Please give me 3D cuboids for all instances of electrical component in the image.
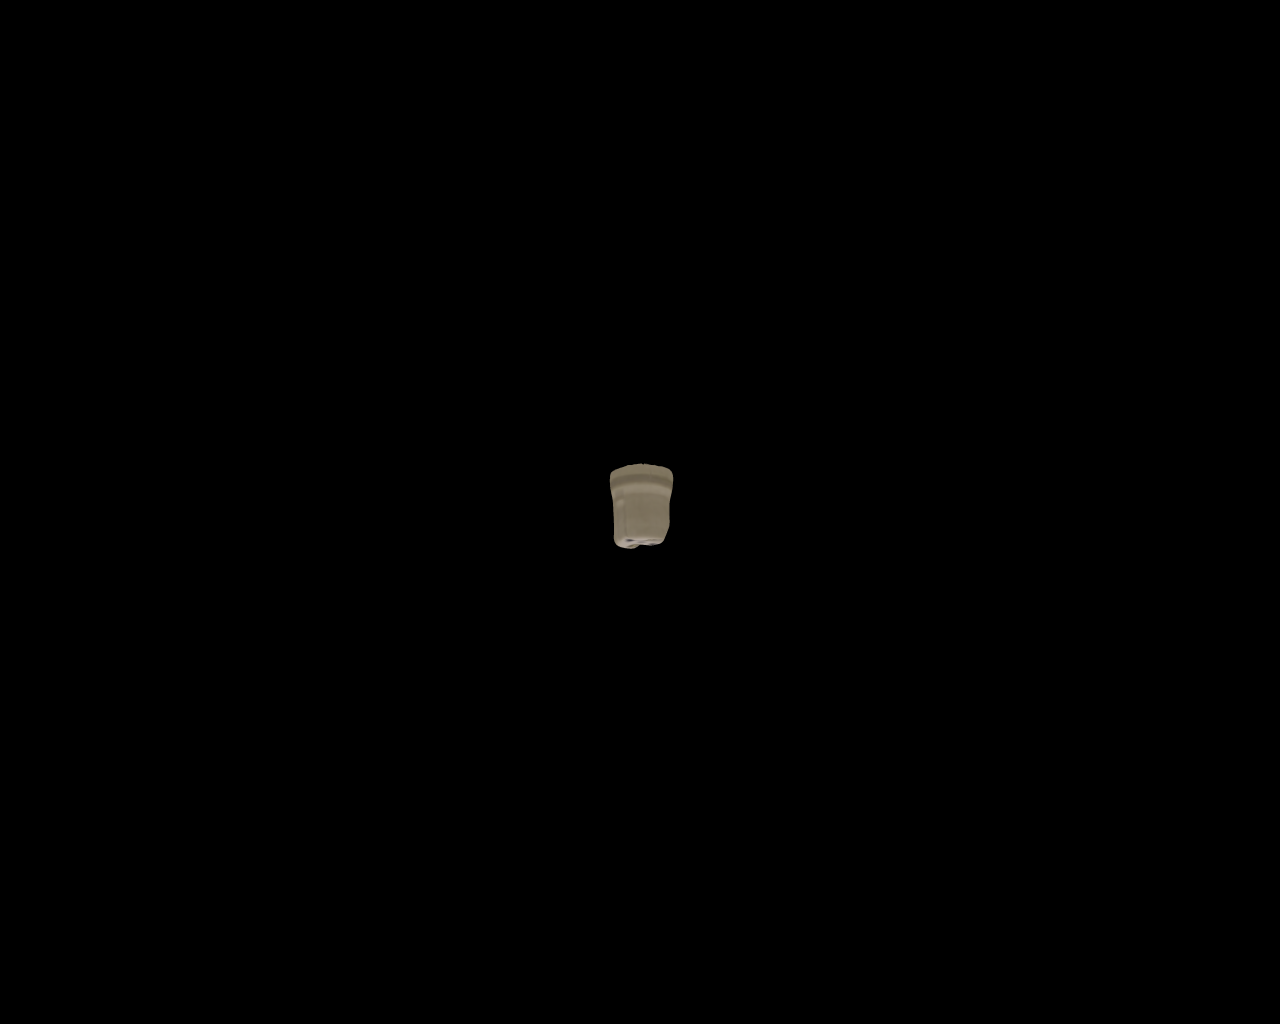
[{"bbox_3d":[0.001,-0.003,0.650,0.040,0.046,0.040,0,-17,0],"label":"electrical component"}]
